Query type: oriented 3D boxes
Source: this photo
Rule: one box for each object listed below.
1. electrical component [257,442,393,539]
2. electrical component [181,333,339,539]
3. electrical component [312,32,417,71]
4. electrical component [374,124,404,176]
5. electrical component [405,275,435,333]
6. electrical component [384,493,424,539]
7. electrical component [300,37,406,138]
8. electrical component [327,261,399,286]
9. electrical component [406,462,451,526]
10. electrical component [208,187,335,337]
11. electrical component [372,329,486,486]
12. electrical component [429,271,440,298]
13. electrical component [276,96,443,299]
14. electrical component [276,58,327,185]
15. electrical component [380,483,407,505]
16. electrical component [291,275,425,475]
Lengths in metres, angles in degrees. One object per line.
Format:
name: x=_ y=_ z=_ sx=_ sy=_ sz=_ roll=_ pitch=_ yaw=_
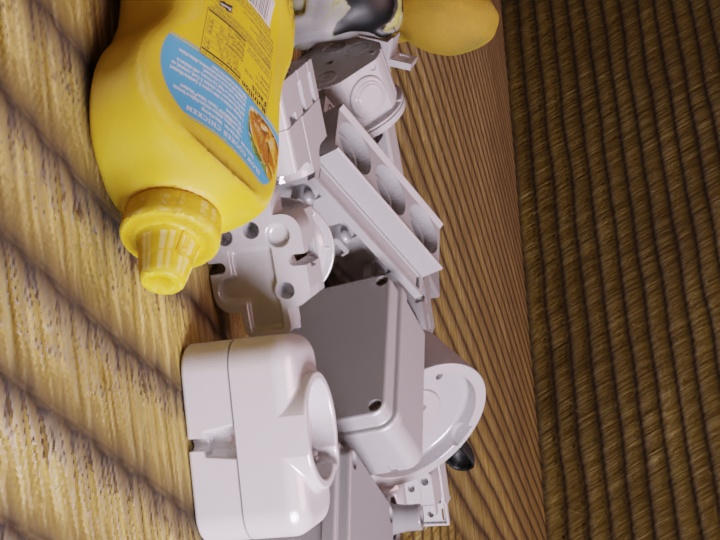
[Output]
electrical component: x=-0.020 y=0.167 z=0.601 sx=0.108 sy=0.056 sz=0.108 roll=65 pitch=22 yaw=-55
electrical component: x=-0.046 y=0.080 z=0.523 sx=0.054 sy=0.059 sz=0.095 roll=9 pitch=74 yaw=-77
electrical component: x=0.001 y=-0.160 z=0.851 sx=0.042 sy=0.081 sz=0.063 roll=-61 pitch=165 yaw=-69
electrical component: x=0.011 y=-0.093 z=0.906 sx=0.075 sy=0.047 sz=0.083 roll=-62 pitch=143 yaw=-69
electrical component: x=0.032 y=0.020 z=0.930 sx=0.055 sy=0.050 sz=0.089 roll=-60 pitch=141 yaw=-70
electrical component: x=0.012 y=0.169 z=0.727 sx=0.048 sy=0.062 sz=0.048 roll=-7 pitch=90 yaw=-77
electrical component: x=-0.013 y=-0.122 z=0.744 sx=0.080 sy=0.080 sz=0.051 roll=-81 pitch=154 yaw=-52
electrical component: x=0.000 y=0.000 z=0.792 sx=0.073 sy=0.052 sz=0.138 roll=69 pitch=18 yaw=-46
electrical component: x=0.051 y=0.190 z=0.943 sx=0.064 sy=0.042 sz=0.081 roll=-27 pitch=109 yaw=-73
electrical component: x=-0.046 y=-0.008 z=0.580 sx=0.057 sy=0.058 sz=0.078 roll=-39 pitch=121 yaw=-72
electrical component: x=0.026 y=0.089 z=0.745 sx=0.060 sy=0.108 sz=0.108 roll=49 pitch=-15 yaw=42
electrical component: x=0.043 y=0.013 z=0.992 sx=0.083 sy=0.047 sz=0.075 roll=57 pitch=29 yaw=-62
electrical component: x=-0.004 y=-0.042 z=0.707 sx=0.121 sy=0.063 sz=0.078 roll=47 pitch=33 yaw=-35
electrical component: x=-0.053 y=-0.080 z=0.602 sx=0.089 sy=0.050 sz=0.055 roll=-65 pitch=146 yaw=-67
electrical component: x=0.013 y=0.175 z=0.775 sx=0.043 sy=0.043 sz=0.062 roll=-23 pitch=106 yaw=-77
electrical component: x=-0.005 y=0.066 z=0.664 sx=0.057 sy=0.078 sz=0.113 roll=59 pitch=25 yaw=-42
